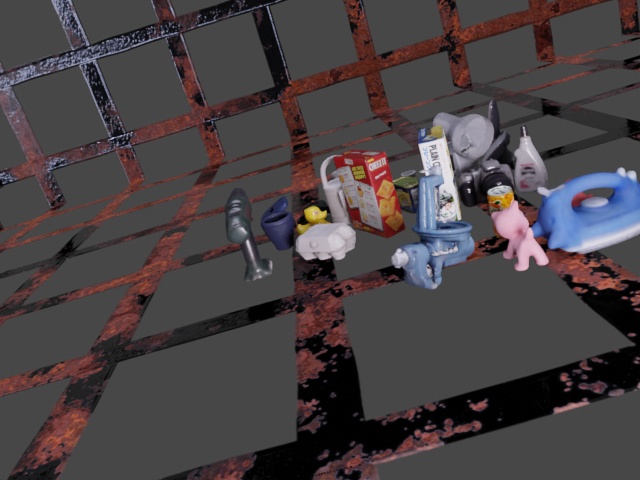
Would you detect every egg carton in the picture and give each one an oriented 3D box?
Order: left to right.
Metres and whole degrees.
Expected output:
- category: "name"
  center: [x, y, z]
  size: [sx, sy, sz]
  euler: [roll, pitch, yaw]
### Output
- category: "egg carton"
  center: [0.013, 0.005, 1.455]
  size: [0.149, 0.069, 0.107]
  euler: [-2, 25, 36]

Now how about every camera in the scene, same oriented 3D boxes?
- category: "camera"
  center: [0.429, -0.143, 1.460]
  size: [0.143, 0.101, 0.137]
  euler: [-14, 20, 8]

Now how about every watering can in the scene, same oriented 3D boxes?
- category: "watering can"
  center: [0.057, -0.151, 1.651]
  size: [0.101, 0.194, 0.172]
  euler: [-24, 21, -17]

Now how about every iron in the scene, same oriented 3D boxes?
- category: "iron"
  center: [0.541, -0.072, 1.116]
  size: [0.258, 0.142, 0.118]
  euler: [-18, 20, -3]

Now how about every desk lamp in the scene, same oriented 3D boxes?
- category: "desk lamp"
  center: [0.397, -0.256, 1.621]
  size: [0.118, 0.214, 0.202]
  euler: [-24, 21, -18]

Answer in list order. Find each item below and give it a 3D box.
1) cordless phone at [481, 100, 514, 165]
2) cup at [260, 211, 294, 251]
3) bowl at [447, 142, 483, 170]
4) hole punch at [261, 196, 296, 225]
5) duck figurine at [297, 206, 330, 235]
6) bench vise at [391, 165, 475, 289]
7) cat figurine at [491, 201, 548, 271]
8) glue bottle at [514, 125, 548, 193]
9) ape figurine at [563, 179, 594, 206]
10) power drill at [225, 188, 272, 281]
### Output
- category: "cordless phone"
  center: [0.522, -0.320, 1.731]
  size: [0.094, 0.185, 0.148]
  euler: [-9, 21, 22]
- category: "cup"
  center: [-0.106, -0.025, 1.598]
  size: [0.091, 0.095, 0.118]
  euler: [-11, 21, 17]
- category: "bowl"
  center: [0.448, -0.267, 1.814]
  size: [0.167, 0.075, 0.167]
  euler: [-15, 20, 6]
- category: "hole punch"
  center: [-0.135, -0.076, 1.763]
  size: [0.101, 0.091, 0.108]
  euler: [-19, 20, -4]
- category: "duck figurine"
  center: [-0.019, -0.052, 1.609]
  size: [0.104, 0.086, 0.077]
  euler: [-12, 20, 15]
- category: "bench vise"
  center: [0.224, -0.025, 1.136]
  size: [0.121, 0.220, 0.208]
  euler: [-2, 25, 36]
- category: "cat figurine"
  center: [0.389, -0.016, 1.129]
  size: [0.067, 0.118, 0.127]
  euler: [-18, 20, -1]
- category: "glue bottle"
  center: [0.522, -0.204, 1.439]
  size: [0.077, 0.173, 0.037]
  euler: [-4, 24, 32]
- category: "ape figurine"
  center: [0.546, -0.088, 1.229]
  size: [0.077, 0.092, 0.076]
  euler: [-2, 25, 36]
- category: "power drill"
  center: [-0.188, -0.012, 1.461]
  size: [0.075, 0.209, 0.229]
  euler: [-17, 20, 1]
